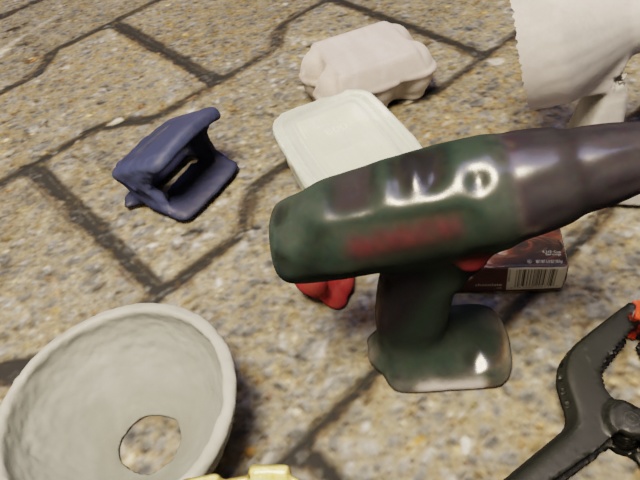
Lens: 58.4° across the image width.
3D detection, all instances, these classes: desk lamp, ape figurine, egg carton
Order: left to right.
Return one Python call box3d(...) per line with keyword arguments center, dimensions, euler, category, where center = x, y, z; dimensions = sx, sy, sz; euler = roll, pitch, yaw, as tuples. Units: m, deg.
box3d(center=(0.004, 0.002, 0.488), dimensions=(0.078, 0.092, 0.076), euler=(-29, 50, -16), category="ape figurine")
box3d(center=(0.054, -0.199, 0.675), dimensions=(0.150, 0.069, 0.107), euler=(-22, 48, -10), category="egg carton")
box3d(center=(0.255, -0.140, 0.490), dimensions=(0.203, 0.214, 0.118), euler=(4, 49, 13), category="desk lamp")

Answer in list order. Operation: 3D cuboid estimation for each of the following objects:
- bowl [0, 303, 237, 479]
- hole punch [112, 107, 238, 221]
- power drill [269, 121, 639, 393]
box3d(center=(-0.132, 0.131, 0.407), dimensions=(0.167, 0.075, 0.167), euler=(-5, 48, 6), category="bowl")
box3d(center=(-0.158, -0.088, 0.597), dimensions=(0.100, 0.091, 0.109), euler=(19, 54, 25), category="hole punch")
box3d(center=(0.089, 0.018, 0.380), dimensions=(0.229, 0.209, 0.075), euler=(-6, 48, 5), category="power drill")
